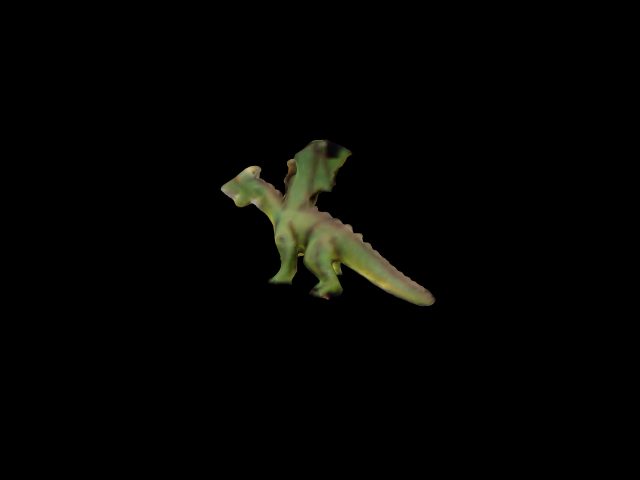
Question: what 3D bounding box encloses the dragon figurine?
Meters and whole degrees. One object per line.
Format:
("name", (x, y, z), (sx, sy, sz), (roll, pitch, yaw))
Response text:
("dragon figurine", (0.003, -0.043, 0.850), (0.411, 0.240, 0.123), (9, 16, 30))
